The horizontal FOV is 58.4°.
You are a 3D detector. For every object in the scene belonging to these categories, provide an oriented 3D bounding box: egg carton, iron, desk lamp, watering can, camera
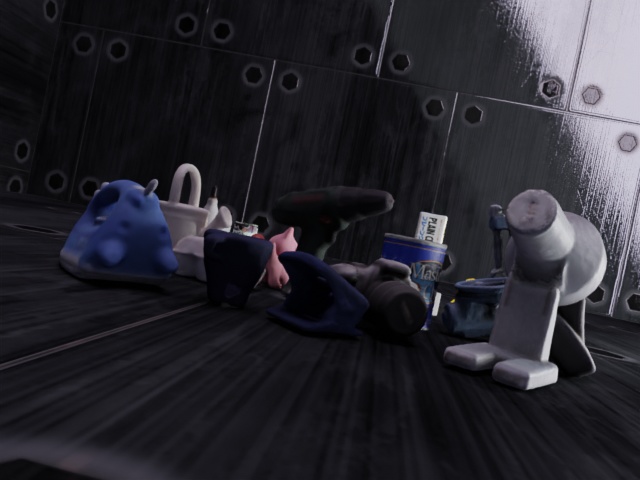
[{"bbox_3d":[-0.170,0.038,0.968,0.150,0.069,0.107,12,1,19],"label":"egg carton"},{"bbox_3d":[-0.289,-0.022,0.795,0.119,0.141,0.257,11,1,-41],"label":"iron"},{"bbox_3d":[0.253,0.055,0.680,0.117,0.213,0.204,12,1,36],"label":"desk lamp"},{"bbox_3d":[-0.250,-0.044,1.066,0.173,0.194,0.101,12,1,-7],"label":"watering can"},{"bbox_3d":[0.080,0.076,0.774,0.143,0.101,0.136,12,1,-13],"label":"camera"}]

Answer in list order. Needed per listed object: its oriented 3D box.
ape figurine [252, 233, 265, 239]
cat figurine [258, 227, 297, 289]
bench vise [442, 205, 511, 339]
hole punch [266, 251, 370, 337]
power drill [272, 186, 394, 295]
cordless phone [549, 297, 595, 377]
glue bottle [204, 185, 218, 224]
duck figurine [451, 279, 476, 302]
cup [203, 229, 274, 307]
[{"bbox_3d":[-0.133,0.032,1.138,0.078,0.092,0.076,12,1,-15],"label":"ape figurine"},{"bbox_3d":[-0.080,0.030,1.107,0.067,0.118,0.128,12,1,13],"label":"cat figurine"},{"bbox_3d":[0.314,0.062,0.930,0.208,0.220,0.121,12,1,-20],"label":"bench vise"},{"bbox_3d":[0.000,0.065,0.705,0.101,0.091,0.108,11,1,-37],"label":"hole punch"},{"bbox_3d":[0.009,0.004,1.004,0.228,0.208,0.076,12,1,31],"label":"power drill"},{"bbox_3d":[0.337,0.086,0.793,0.094,0.185,0.148,12,1,9],"label":"cordless phone"},{"bbox_3d":[-0.245,-0.034,1.251,0.037,0.173,0.078,12,1,-9],"label":"glue bottle"},{"bbox_3d":[0.362,0.136,1.358,0.104,0.086,0.078,12,1,45],"label":"duck figurine"},{"bbox_3d":[-0.118,0.038,0.737,0.091,0.095,0.118,12,1,21],"label":"cup"}]
